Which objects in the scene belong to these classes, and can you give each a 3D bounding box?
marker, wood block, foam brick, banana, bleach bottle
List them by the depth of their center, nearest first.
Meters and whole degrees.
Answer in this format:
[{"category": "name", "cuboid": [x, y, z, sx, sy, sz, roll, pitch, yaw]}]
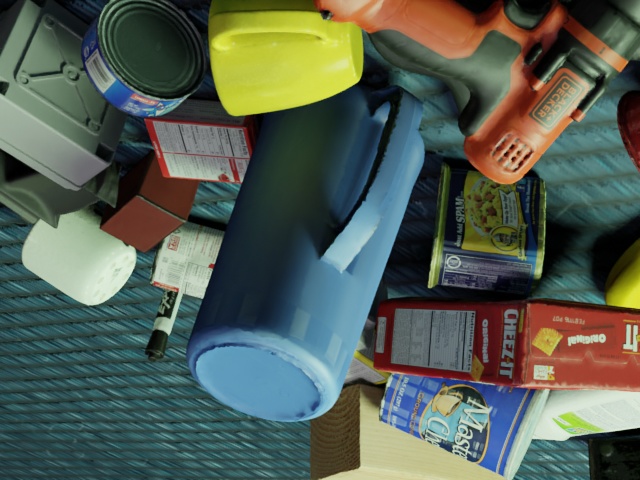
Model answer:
[{"category": "banana", "cuboid": [0.285, 0.024, 0.900, 0.069, 0.037, 0.198, 1, 148, -6]}, {"category": "foam brick", "cuboid": [-0.151, -0.032, 0.946, 0.051, 0.053, 0.078, 30, 144, -24]}, {"category": "marker", "cuboid": [-0.144, 0.062, 1.021, 0.020, 0.121, 0.020, 9, 147, 6]}, {"category": "bleach bottle", "cuboid": [0.273, 0.156, 1.075, 0.102, 0.068, 0.251, 33, 144, -27]}, {"category": "wood block", "cuboid": [0.097, 0.226, 1.168, 0.205, 0.091, 0.090, 16, 151, -33]}]

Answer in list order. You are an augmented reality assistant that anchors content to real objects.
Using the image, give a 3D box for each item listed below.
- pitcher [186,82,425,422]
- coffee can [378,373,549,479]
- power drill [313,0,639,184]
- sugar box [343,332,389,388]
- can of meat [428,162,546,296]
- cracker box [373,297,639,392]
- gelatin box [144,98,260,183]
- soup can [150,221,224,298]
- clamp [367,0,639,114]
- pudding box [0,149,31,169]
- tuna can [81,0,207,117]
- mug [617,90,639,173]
[{"category": "pitcher", "cuboid": [-0.005, 0.001, 0.774, 0.145, 0.242, 0.149, 5, 140, 17]}, {"category": "coffee can", "cuboid": [0.143, 0.162, 1.056, 0.140, 0.102, 0.103, 22, 150, 18]}, {"category": "power drill", "cuboid": [0.105, -0.148, 0.646, 0.187, 0.057, 0.185, 33, 108, -13]}, {"category": "sugar box", "cuboid": [-0.009, 0.095, 1.095, 0.094, 0.048, 0.176, -21, 131, 42]}, {"category": "can of meat", "cuboid": [0.132, -0.008, 0.844, 0.084, 0.102, 0.057, 7, 145, 5]}, {"category": "cracker box", "cuboid": [0.169, 0.086, 0.896, 0.164, 0.072, 0.214, 6, 174, -27]}, {"category": "gelatin box", "cuboid": [-0.092, -0.082, 0.875, 0.089, 0.030, 0.073, 5, 145, 11]}, {"category": "soup can", "cuboid": [-0.101, 0.023, 0.998, 0.102, 0.068, 0.069, 16, 147, -3]}, {"category": "clamp", "cuboid": [0.110, -0.138, 0.715, 0.209, 0.036, 0.165, 36, 132, -24]}, {"category": "pudding box", "cuboid": [-0.229, -0.081, 0.913, 0.090, 0.039, 0.114, 25, 145, -17]}, {"category": "tuna can", "cuboid": [-0.125, -0.132, 0.761, 0.086, 0.086, 0.034, 29, 145, -23]}, {"category": "mug", "cuboid": [0.268, -0.080, 0.714, 0.117, 0.093, 0.082, -1, 155, -41]}]
